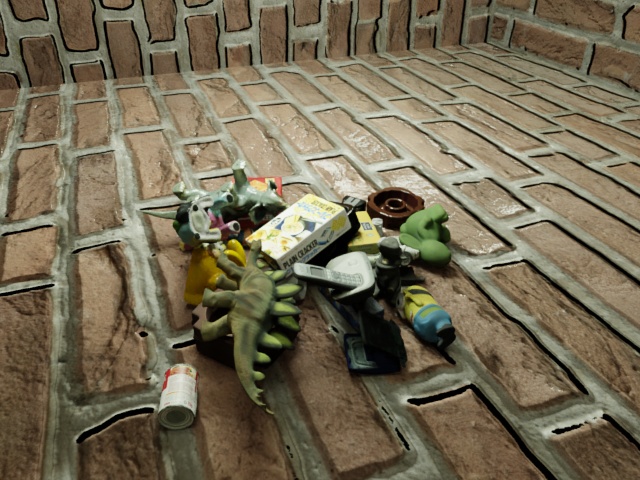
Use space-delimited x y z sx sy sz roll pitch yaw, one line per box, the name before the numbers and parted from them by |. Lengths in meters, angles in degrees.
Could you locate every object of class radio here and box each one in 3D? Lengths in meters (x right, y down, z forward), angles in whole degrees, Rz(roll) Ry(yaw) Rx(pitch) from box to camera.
radio | -0.003 -0.004 1.403 0.131 0.073 0.229 11 50 42

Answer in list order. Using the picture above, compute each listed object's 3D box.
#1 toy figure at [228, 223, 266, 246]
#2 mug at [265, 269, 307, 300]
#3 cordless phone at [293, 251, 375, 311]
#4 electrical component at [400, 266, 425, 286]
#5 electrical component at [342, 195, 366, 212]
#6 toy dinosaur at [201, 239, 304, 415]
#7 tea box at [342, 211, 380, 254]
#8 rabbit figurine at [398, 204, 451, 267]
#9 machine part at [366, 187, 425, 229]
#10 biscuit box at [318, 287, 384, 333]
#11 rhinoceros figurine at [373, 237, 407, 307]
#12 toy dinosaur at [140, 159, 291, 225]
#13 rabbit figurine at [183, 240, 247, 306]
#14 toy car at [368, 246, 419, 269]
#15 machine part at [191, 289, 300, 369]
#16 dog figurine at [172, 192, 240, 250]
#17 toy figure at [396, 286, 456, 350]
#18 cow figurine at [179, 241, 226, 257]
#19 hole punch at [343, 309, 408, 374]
toy figure | -0.181 -0.014 1.502 0.154 0.064 0.058 -13 70 -12
mug | -0.095 0.113 1.299 0.107 0.080 0.109 -2 34 17
cordless phone | 0.022 0.071 1.181 0.184 0.088 0.147 16 29 -17
electrical component | 0.221 0.091 1.377 0.094 0.021 0.063 0 33 1
electrical component | 0.105 -0.103 1.653 0.075 0.047 0.119 21 40 28
toy dinosaur | -0.134 0.145 1.069 0.199 0.104 0.472 4 38 -1
tea box | 0.103 -0.008 1.486 0.098 0.068 0.170 -7 33 -10
rabbit figurine | 0.286 0.001 1.432 0.159 0.121 0.170 -8 42 -3
machine part | 0.229 -0.096 1.635 0.179 0.056 0.179 0 34 0
biscuit box | 0.070 0.140 1.266 0.063 0.059 0.203 -16 36 -25
rhinoceros figurine | 0.164 0.073 1.262 0.073 0.190 0.112 22 57 25
toy dinosaur | -0.269 -0.095 1.480 0.405 0.192 0.131 -13 50 17
rabbit figurine | -0.229 0.080 1.299 0.173 0.162 0.122 17 20 -6
toy car | 0.152 0.050 1.364 0.202 0.056 0.073 -13 3 3
machine part | -0.161 0.183 1.177 0.201 0.087 0.201 18 35 24
dog figurine | -0.303 -0.030 1.304 0.219 0.108 0.191 -19 0 45
toy figure | 0.240 0.170 1.204 0.089 0.082 0.180 4 21 -29
cow figurine | -0.303 0.012 1.457 0.168 0.068 0.098 28 38 36
hole punch | 0.114 0.225 1.131 0.116 0.092 0.142 24 25 -18
